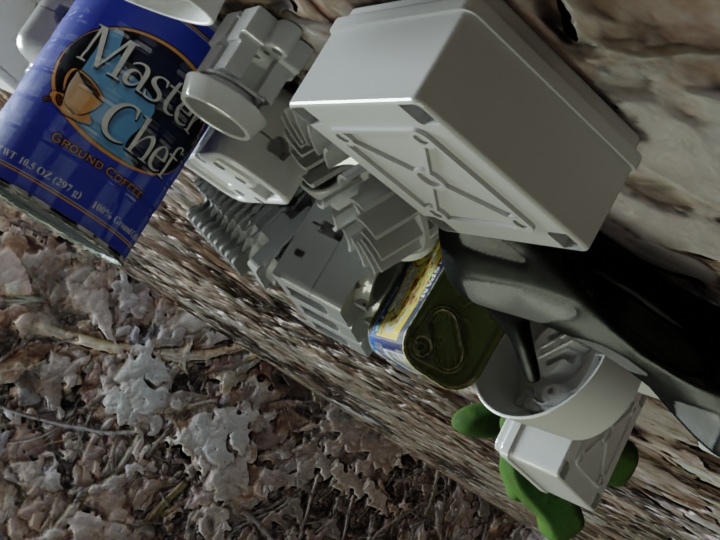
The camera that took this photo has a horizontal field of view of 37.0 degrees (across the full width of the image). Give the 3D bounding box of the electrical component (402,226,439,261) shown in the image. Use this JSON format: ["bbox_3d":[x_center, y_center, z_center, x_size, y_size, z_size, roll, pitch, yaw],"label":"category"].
[{"bbox_3d":[0.030,-0.032,0.669,0.045,0.045,0.055,29,170,6],"label":"electrical component"}]

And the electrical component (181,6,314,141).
[{"bbox_3d":[-0.061,-0.101,0.559,0.048,0.055,0.066,36,168,-28],"label":"electrical component"}]

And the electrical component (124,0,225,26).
[{"bbox_3d":[-0.099,-0.140,0.454,0.099,0.064,0.099,29,170,6],"label":"electrical component"}]

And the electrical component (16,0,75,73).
[{"bbox_3d":[-0.177,-0.136,0.700,0.054,0.059,0.095,28,169,16],"label":"electrical component"}]

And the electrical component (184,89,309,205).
[{"bbox_3d":[-0.064,-0.079,0.660,0.054,0.059,0.095,35,168,-25],"label":"electrical component"}]

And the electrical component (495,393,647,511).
[{"bbox_3d":[0.162,0.112,0.808,0.056,0.108,0.109,20,165,34],"label":"electrical component"}]

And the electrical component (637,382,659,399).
[{"bbox_3d":[0.180,0.057,0.687,0.040,0.040,0.078,38,167,-38],"label":"electrical component"}]

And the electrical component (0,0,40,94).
[{"bbox_3d":[-0.260,-0.174,0.746,0.061,0.061,0.096,24,168,32],"label":"electrical component"}]

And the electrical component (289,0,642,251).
[{"bbox_3d":[0.043,-0.062,0.459,0.109,0.056,0.109,36,168,-29],"label":"electrical component"}]

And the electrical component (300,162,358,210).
[{"bbox_3d":[-0.012,-0.058,0.678,0.040,0.040,0.046,23,173,35],"label":"electrical component"}]

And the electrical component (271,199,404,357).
[{"bbox_3d":[0.000,0.000,0.774,0.062,0.089,0.150,28,169,15],"label":"electrical component"}]

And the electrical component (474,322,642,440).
[{"bbox_3d":[0.126,0.055,0.668,0.064,0.099,0.099,27,171,-23],"label":"electrical component"}]

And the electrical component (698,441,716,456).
[{"bbox_3d":[0.253,0.098,0.653,0.100,0.048,0.099,25,168,27],"label":"electrical component"}]
